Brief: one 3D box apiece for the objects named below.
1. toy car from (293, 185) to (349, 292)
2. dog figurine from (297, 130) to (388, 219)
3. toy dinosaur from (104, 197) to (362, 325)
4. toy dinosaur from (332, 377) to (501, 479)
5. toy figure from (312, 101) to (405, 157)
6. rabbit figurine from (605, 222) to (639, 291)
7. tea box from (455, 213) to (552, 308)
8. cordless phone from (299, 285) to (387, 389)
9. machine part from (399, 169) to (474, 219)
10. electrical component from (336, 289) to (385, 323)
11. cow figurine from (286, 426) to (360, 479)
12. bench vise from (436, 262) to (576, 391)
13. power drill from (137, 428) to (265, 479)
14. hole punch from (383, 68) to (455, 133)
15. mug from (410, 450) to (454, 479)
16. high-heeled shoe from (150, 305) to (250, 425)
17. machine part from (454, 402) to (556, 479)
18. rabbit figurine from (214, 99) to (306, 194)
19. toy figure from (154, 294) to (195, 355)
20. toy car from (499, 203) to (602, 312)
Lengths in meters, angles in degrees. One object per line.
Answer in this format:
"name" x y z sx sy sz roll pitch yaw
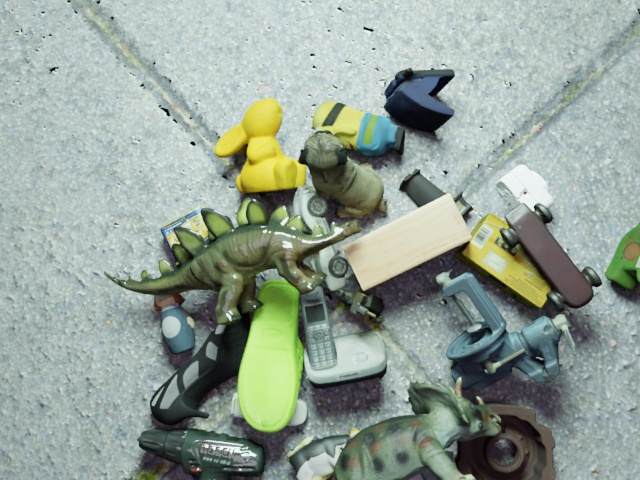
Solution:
"toy car" -0.002 -0.003 0.979 0.056 0.073 0.201 -22 99 -15
"dog figurine" 0.050 -0.111 0.953 0.172 0.190 0.121 16 84 3
"toy dinosaur" -0.156 0.038 0.937 0.472 0.105 0.198 -21 89 8
"toy dinosaur" 0.109 0.361 0.867 0.405 0.131 0.192 -26 48 1
"toy figure" 0.073 -0.208 1.021 0.180 0.082 0.089 11 64 12
"rabbit figurine" 0.623 0.039 0.958 0.170 0.121 0.159 22 77 -12
"tea box" 0.347 0.038 0.978 0.170 0.068 0.098 38 86 5
"cordless phone" 0.037 0.167 0.974 0.147 0.088 0.184 -11 78 2
"machine part" 0.216 -0.077 1.017 0.139 0.039 0.084 39 95 5
"electrical component" 0.079 0.120 0.972 0.078 0.102 0.045 7 76 26
"cow figurine" 0.029 0.379 0.955 0.167 0.068 0.098 -29 76 -2
"bench vise" 0.295 0.147 0.921 0.223 0.129 0.240 -35 89 32
"power drill" -0.215 0.443 0.958 0.232 0.086 0.207 -1 75 0
"hole punch" 0.183 -0.256 0.999 0.116 0.142 0.092 -2 87 -9
"mug" 0.179 0.419 0.937 0.107 0.080 0.109 3 85 14
"high-heeled shoe" -0.223 0.224 1.001 0.145 0.086 0.249 3 61 34
"machine part" 0.321 0.370 0.943 0.179 0.056 0.179 -1 82 4
"rabbit figurine" -0.107 -0.175 1.008 0.163 0.122 0.173 3 103 25
"toy figure" -0.276 0.135 1.007 0.064 0.058 0.154 -16 79 -20
"toy car" 0.389 0.028 0.916 0.089 0.053 0.202 -38 87 7
